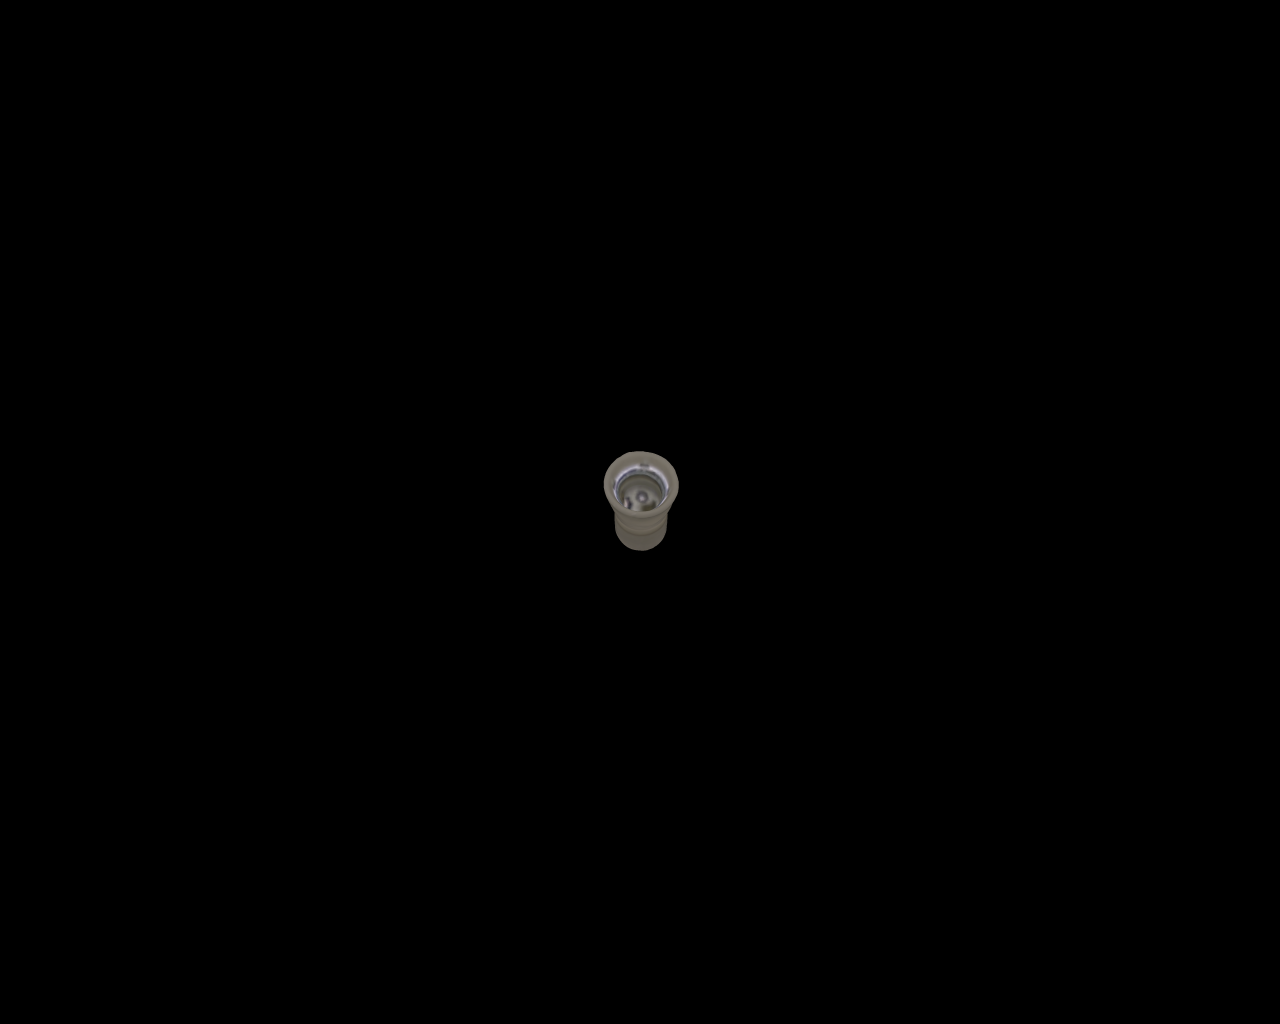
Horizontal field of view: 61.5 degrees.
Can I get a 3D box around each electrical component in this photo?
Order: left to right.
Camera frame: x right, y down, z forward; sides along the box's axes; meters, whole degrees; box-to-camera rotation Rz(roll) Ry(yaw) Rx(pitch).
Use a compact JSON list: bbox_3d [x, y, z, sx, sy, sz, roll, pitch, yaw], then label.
[{"bbox_3d":[0.001,-0.003,0.650,0.044,0.044,0.065,0,-27,0],"label":"electrical component"}]
